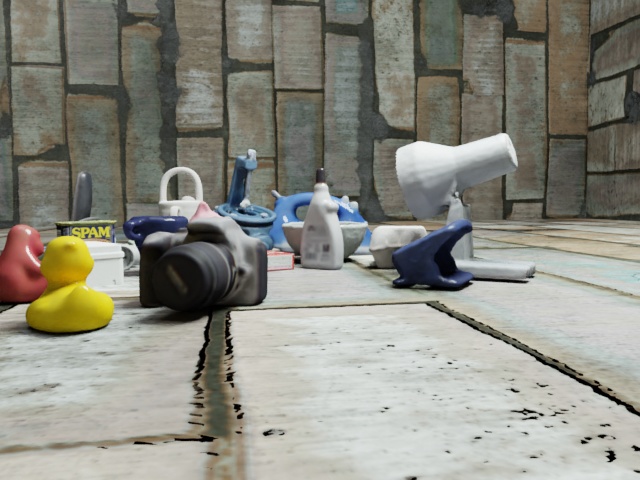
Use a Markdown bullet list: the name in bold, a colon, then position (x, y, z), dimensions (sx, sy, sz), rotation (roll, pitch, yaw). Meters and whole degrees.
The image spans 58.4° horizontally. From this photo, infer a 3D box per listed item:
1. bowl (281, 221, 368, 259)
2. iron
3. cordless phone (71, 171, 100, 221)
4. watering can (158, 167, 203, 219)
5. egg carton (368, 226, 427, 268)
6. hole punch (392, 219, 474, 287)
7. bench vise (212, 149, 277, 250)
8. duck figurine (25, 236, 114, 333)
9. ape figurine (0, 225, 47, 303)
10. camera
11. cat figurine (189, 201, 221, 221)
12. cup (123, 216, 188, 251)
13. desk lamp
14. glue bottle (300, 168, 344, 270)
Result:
- **bowl**: position (0.010, 0.004, 1.103), dimensions (0.167, 0.075, 0.167), rotation (0, 4, 0)
- **iron**: position (0.003, -0.040, 1.252), dimensions (0.257, 0.141, 0.119), rotation (0, 4, 12)
- **cordless phone**: position (-0.519, -0.055, 1.222), dimensions (0.094, 0.185, 0.147), rotation (-1, 4, -11)
- **watering can**: position (-0.314, -0.066, 1.293), dimensions (0.101, 0.194, 0.172), rotation (-2, 5, -24)
- **egg carton**: position (0.143, 0.011, 1.027), dimensions (0.107, 0.069, 0.150), rotation (0, 4, 9)
- **hole punch**: position (0.154, 0.017, 0.785), dimensions (0.100, 0.091, 0.109), rotation (2, 5, 27)
- **bench vise**: position (-0.178, -0.073, 1.180), dimensions (0.206, 0.220, 0.122), rotation (2, 5, 35)
- **duck figurine**: position (-0.240, 0.039, 0.550), dimensions (0.078, 0.086, 0.104), rotation (-4, 5, -36)
- **ape figurine**: position (-0.355, 0.027, 0.693), dimensions (0.077, 0.092, 0.076), rotation (2, 5, 34)
- **camera**: position (-0.141, 0.026, 0.628), dimensions (0.143, 0.101, 0.137), rotation (0, 4, 12)
- **cat figurine**: position (-0.222, -0.009, 1.012), dimensions (0.128, 0.118, 0.067), rotation (-3, 5, -33)
- **cup**: position (-0.264, 0.010, 0.914), dimensions (0.091, 0.095, 0.118), rotation (2, 5, 27)
- **desk lamp**: position (0.220, -0.051, 0.875), dimensions (0.202, 0.213, 0.118), rotation (2, 5, 27)
- **glue bottle**: position (0.003, -0.037, 0.984), dimensions (0.077, 0.173, 0.037), rotation (2, 5, 34)
